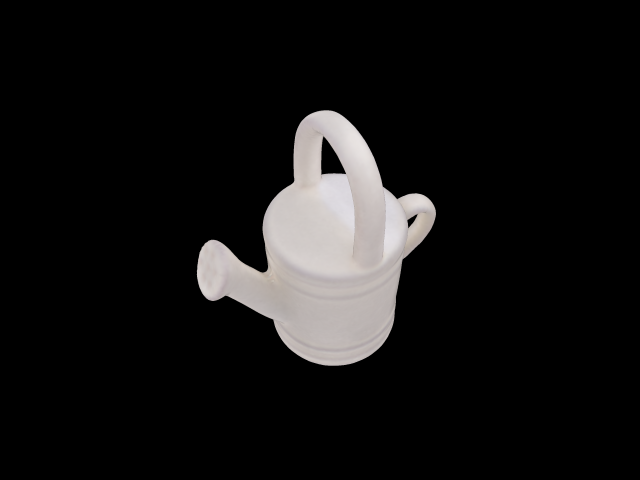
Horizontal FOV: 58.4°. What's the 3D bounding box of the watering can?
[{"bbox_3d":[0.005,0.003,0.399,0.100,0.194,0.173,34,58,26],"label":"watering can"}]
